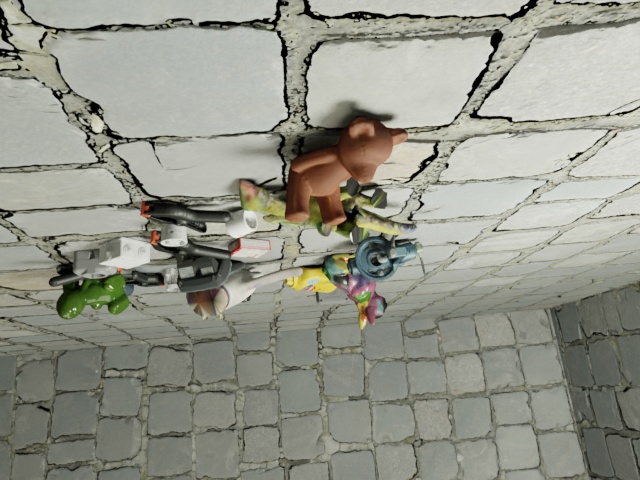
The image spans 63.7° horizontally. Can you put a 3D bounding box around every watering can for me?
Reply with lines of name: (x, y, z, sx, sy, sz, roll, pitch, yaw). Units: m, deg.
watering can: (-0.237, 0.134, 1.496, 0.345, 0.103, 0.227, -12, -170, 32)

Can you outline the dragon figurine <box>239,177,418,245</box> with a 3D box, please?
dragon figurine: (0.003, -0.053, 1.062, 0.243, 0.123, 0.408, 3, 171, 41)
